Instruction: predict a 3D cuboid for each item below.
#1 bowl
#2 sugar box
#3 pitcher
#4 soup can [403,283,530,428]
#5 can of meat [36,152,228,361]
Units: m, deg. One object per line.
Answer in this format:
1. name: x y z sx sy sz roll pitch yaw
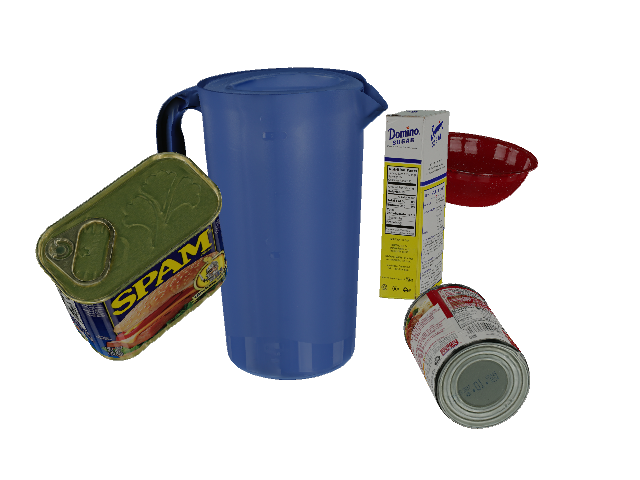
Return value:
1. bowl: 0.174 -0.081 1.274 0.162 0.055 0.162 5 22 -2
2. sugar box: 0.091 -0.037 1.036 0.048 0.176 0.093 3 10 21
3. pitcher: -0.038 -0.017 0.867 0.144 0.243 0.149 -11 20 -30
4. soup can: 0.103 0.080 0.759 0.068 0.068 0.102 0 19 -8
5. can of meat: -0.102 0.012 0.610 0.102 0.057 0.084 -38 -24 -19
